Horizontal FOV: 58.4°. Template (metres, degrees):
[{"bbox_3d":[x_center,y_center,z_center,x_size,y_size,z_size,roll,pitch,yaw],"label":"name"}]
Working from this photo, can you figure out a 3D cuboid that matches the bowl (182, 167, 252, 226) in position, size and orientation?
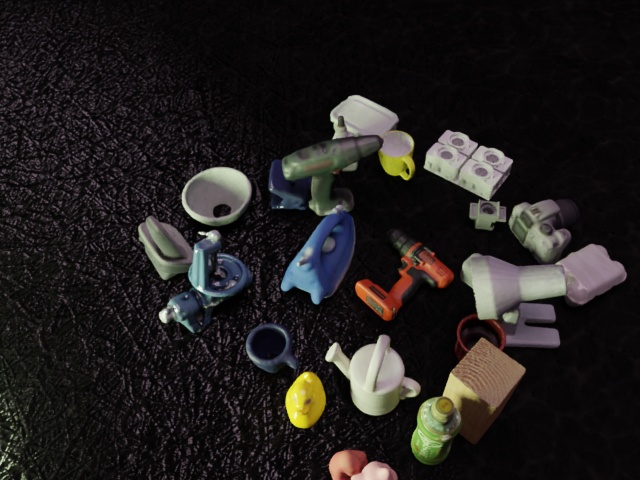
[{"bbox_3d":[-0.242,-0.093,1.382,0.167,0.075,0.167,-2,55,2],"label":"bowl"}]

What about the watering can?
[{"bbox_3d":[0.096,0.242,1.051,0.172,0.194,0.101,-1,55,3],"label":"watering can"}]

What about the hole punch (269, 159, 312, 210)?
[{"bbox_3d":[-0.072,-0.138,1.394,0.101,0.091,0.108,1,55,4],"label":"hole punch"}]

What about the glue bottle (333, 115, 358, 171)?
[{"bbox_3d":[0.055,-0.239,1.408,0.078,0.173,0.037,0,55,4],"label":"glue bottle"}]

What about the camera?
[{"bbox_3d":[0.519,-0.037,1.282,0.137,0.101,0.143,-21,56,-11],"label":"camera"}]

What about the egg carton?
[{"bbox_3d":[0.566,0.074,1.219,0.150,0.069,0.107,-26,57,-15],"label":"egg carton"}]

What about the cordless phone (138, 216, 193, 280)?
[{"bbox_3d":[-0.351,-0.013,1.264,0.094,0.185,0.147,-34,59,-19],"label":"cordless phone"}]

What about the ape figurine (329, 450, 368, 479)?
[{"bbox_3d":[0.052,0.400,1.004,0.078,0.092,0.076,-37,60,-20],"label":"ape figurine"}]

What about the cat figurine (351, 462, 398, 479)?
[{"bbox_3d":[0.119,0.422,0.968,0.127,0.118,0.067,23,59,19],"label":"cat figurine"}]

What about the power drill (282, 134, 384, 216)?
[{"bbox_3d":[0.031,-0.152,1.326,0.229,0.209,0.075,-9,54,-3],"label":"power drill"}]

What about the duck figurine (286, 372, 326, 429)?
[{"bbox_3d":[-0.029,0.295,1.087,0.077,0.086,0.104,6,55,8],"label":"duck figurine"}]

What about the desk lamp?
[{"bbox_3d":[0.381,0.115,1.112,0.203,0.214,0.118,1,55,5],"label":"desk lamp"}]

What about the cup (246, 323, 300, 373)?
[{"bbox_3d":[-0.084,0.230,1.131,0.117,0.095,0.092,29,61,22],"label":"cup"}]

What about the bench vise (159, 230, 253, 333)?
[{"bbox_3d":[-0.231,0.088,1.164,0.121,0.220,0.208,23,59,19],"label":"bench vise"}]

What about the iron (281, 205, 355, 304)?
[{"bbox_3d":[0.012,0.004,1.257,0.118,0.141,0.258,20,58,17],"label":"iron"}]
